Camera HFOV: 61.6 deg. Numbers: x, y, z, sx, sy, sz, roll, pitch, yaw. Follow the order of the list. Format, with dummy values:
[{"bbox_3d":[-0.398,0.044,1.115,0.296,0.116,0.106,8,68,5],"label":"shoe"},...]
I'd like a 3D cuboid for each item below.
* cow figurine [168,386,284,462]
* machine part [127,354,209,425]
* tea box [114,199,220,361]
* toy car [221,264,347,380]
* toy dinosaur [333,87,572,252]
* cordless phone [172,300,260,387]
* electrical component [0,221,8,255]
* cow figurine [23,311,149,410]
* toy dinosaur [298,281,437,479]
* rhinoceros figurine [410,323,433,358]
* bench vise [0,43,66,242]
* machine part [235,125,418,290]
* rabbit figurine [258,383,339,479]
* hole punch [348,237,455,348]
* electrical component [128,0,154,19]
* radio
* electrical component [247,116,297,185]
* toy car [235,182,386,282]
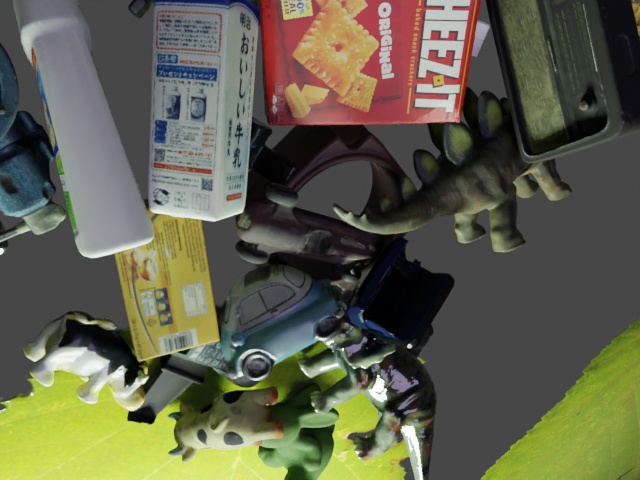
[{"bbox_3d":[-0.144,0.267,0.775,0.127,0.085,0.195,5,153,-26],"label":"cow figurine"},{"bbox_3d":[-0.214,0.204,0.760,0.139,0.039,0.084,-46,137,5],"label":"machine part"},{"bbox_3d":[-0.177,0.038,0.609,0.098,0.068,0.169,-10,105,-21],"label":"tea box"},{"bbox_3d":[-0.055,0.083,0.628,0.162,0.109,0.102,-28,109,7],"label":"toy car"},{"bbox_3d":[0.203,-0.088,0.694,0.471,0.105,0.198,-35,111,-34],"label":"toy dinosaur"},{"bbox_3d":[-0.130,0.106,0.711,0.184,0.089,0.146,28,106,-35],"label":"cordless phone"},{"bbox_3d":[-0.366,0.016,0.536,0.102,0.045,0.078,-14,126,-21],"label":"electrical component"},{"bbox_3d":[-0.269,0.150,0.674,0.098,0.068,0.167,-46,133,-1],"label":"cow figurine"},{"bbox_3d":[0.105,0.226,0.829,0.192,0.131,0.404,-38,108,12],"label":"toy dinosaur"},{"bbox_3d":[0.131,0.213,0.943,0.112,0.073,0.190,-1,121,-41],"label":"rhinoceros figurine"},{"bbox_3d":[-0.277,-0.081,0.403,0.129,0.241,0.223,-18,113,-14],"label":"bench vise"},{"bbox_3d":[0.013,-0.040,0.684,0.201,0.087,0.200,-42,132,5],"label":"machine part"},{"bbox_3d":[-0.041,0.319,0.881,0.159,0.121,0.170,-41,134,-6],"label":"rabbit figurine"},{"bbox_3d":[0.086,0.063,0.673,0.092,0.116,0.142,36,75,-15],"label":"hole punch"},{"bbox_3d":[-0.152,-0.251,0.485,0.094,0.021,0.063,-45,131,6],"label":"electrical component"},{"bbox_3d":[0.280,-0.213,0.609,0.073,0.131,0.229,-18,95,-31],"label":"radio"},{"bbox_3d":[-0.087,-0.096,0.574,0.119,0.048,0.075,37,105,3],"label":"electrical component"},{"bbox_3d":[-0.001,-0.002,0.612,0.202,0.053,0.089,16,110,-35],"label":"toy car"}]
